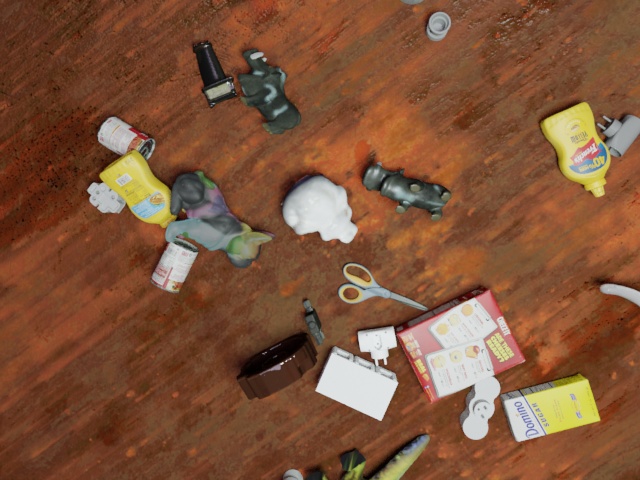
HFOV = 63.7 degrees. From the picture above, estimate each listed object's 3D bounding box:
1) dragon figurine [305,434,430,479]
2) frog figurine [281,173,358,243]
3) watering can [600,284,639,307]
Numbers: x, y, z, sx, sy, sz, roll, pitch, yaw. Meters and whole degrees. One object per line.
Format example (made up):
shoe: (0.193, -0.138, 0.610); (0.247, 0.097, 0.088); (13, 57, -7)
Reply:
dragon figurine: (0.083, 0.597, 1.097); (0.412, 0.123, 0.239); (-21, 112, -12)
frog figurine: (0.003, -0.054, 1.074); (0.138, 0.121, 0.161); (-36, 77, -15)
watering can: (0.745, 0.154, 1.029); (0.347, 0.104, 0.224); (-9, 92, 4)
